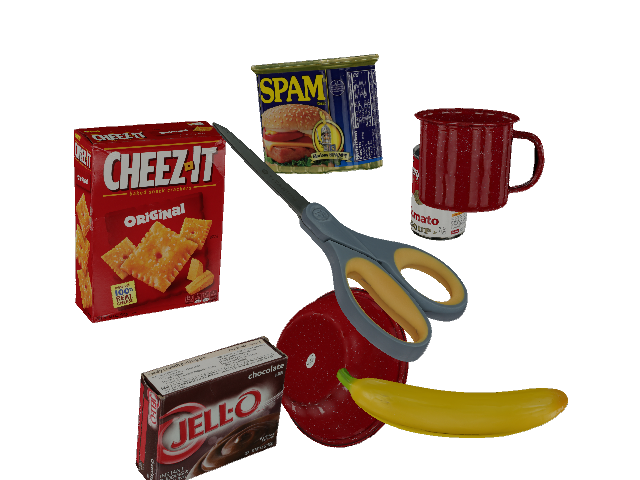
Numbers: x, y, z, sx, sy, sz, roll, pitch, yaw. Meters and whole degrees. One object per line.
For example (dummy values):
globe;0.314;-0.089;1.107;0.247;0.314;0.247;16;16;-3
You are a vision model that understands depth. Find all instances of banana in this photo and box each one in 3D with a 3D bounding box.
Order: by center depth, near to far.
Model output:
banana;0.111;0.134;0.883;0.198;0.037;0.069;8;35;-1

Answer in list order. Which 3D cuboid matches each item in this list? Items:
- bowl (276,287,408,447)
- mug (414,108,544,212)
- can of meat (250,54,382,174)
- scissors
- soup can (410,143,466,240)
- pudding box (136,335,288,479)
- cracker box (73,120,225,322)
bowl;0.006;0.121;1.052;0.162;0.162;0.055;0;-13;40
mug;0.142;-0.072;0.962;0.117;0.081;0.093;3;15;10
can of meat;-0.002;-0.095;0.811;0.102;0.084;0.057;4;14;44
scissors;0.017;-0.009;0.657;0.096;0.202;0.016;-8;-40;-36
soup can;0.142;-0.060;1.271;0.068;0.102;0.068;0;27;0
pudding box;-0.083;0.130;0.812;0.113;0.090;0.039;-16;39;-36
cracker box;-0.196;-0.023;1.233;0.163;0.214;0.072;-8;24;-30
